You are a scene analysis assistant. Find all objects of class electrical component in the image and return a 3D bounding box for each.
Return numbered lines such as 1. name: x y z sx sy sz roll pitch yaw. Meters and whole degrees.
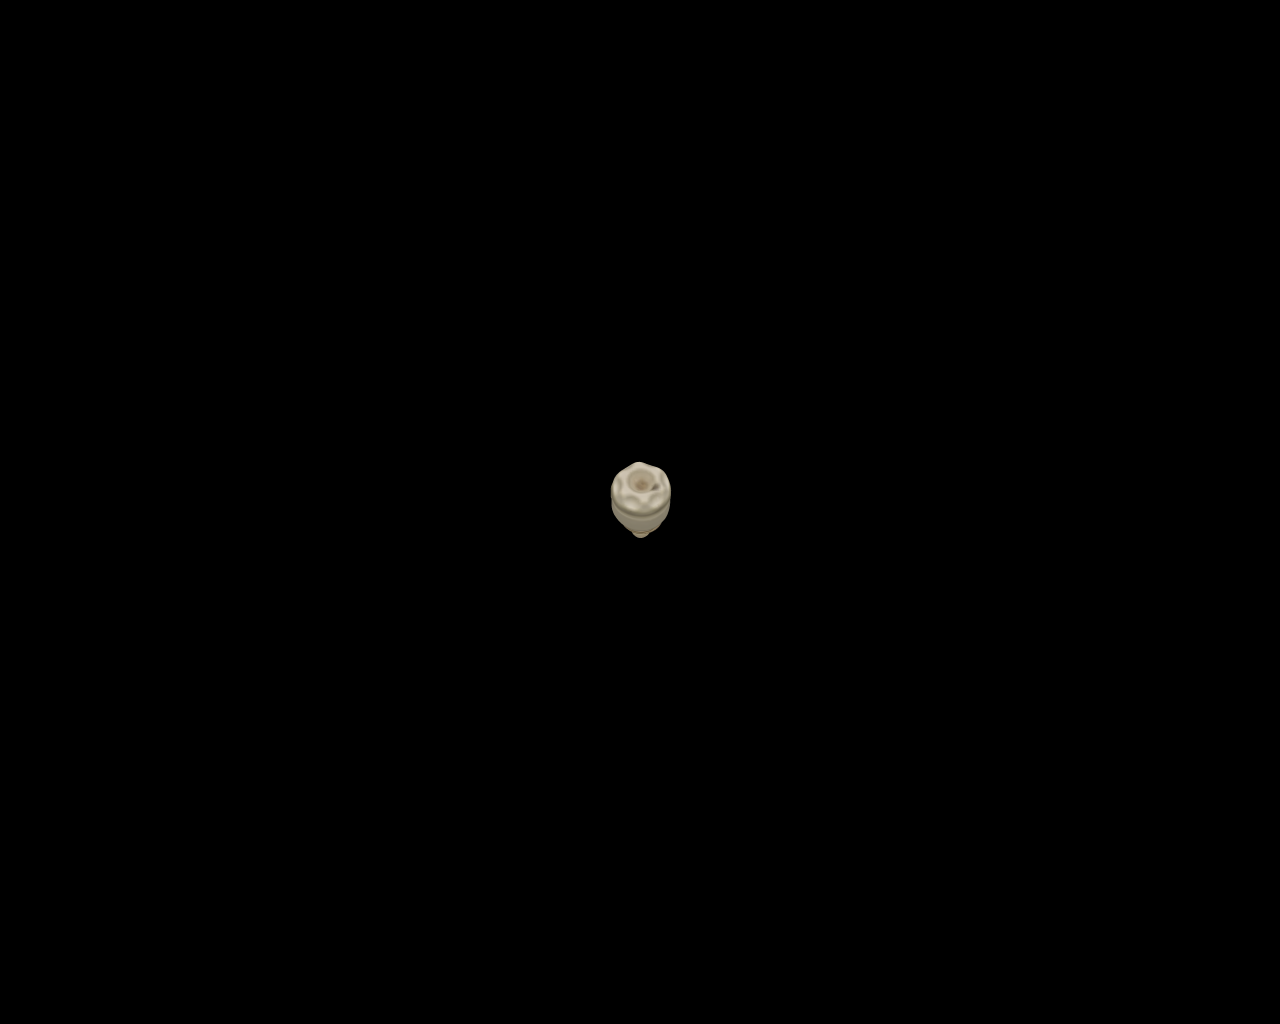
1. electrical component: 0.001 -0.003 0.650 0.035 0.035 0.061 0 -32 0
